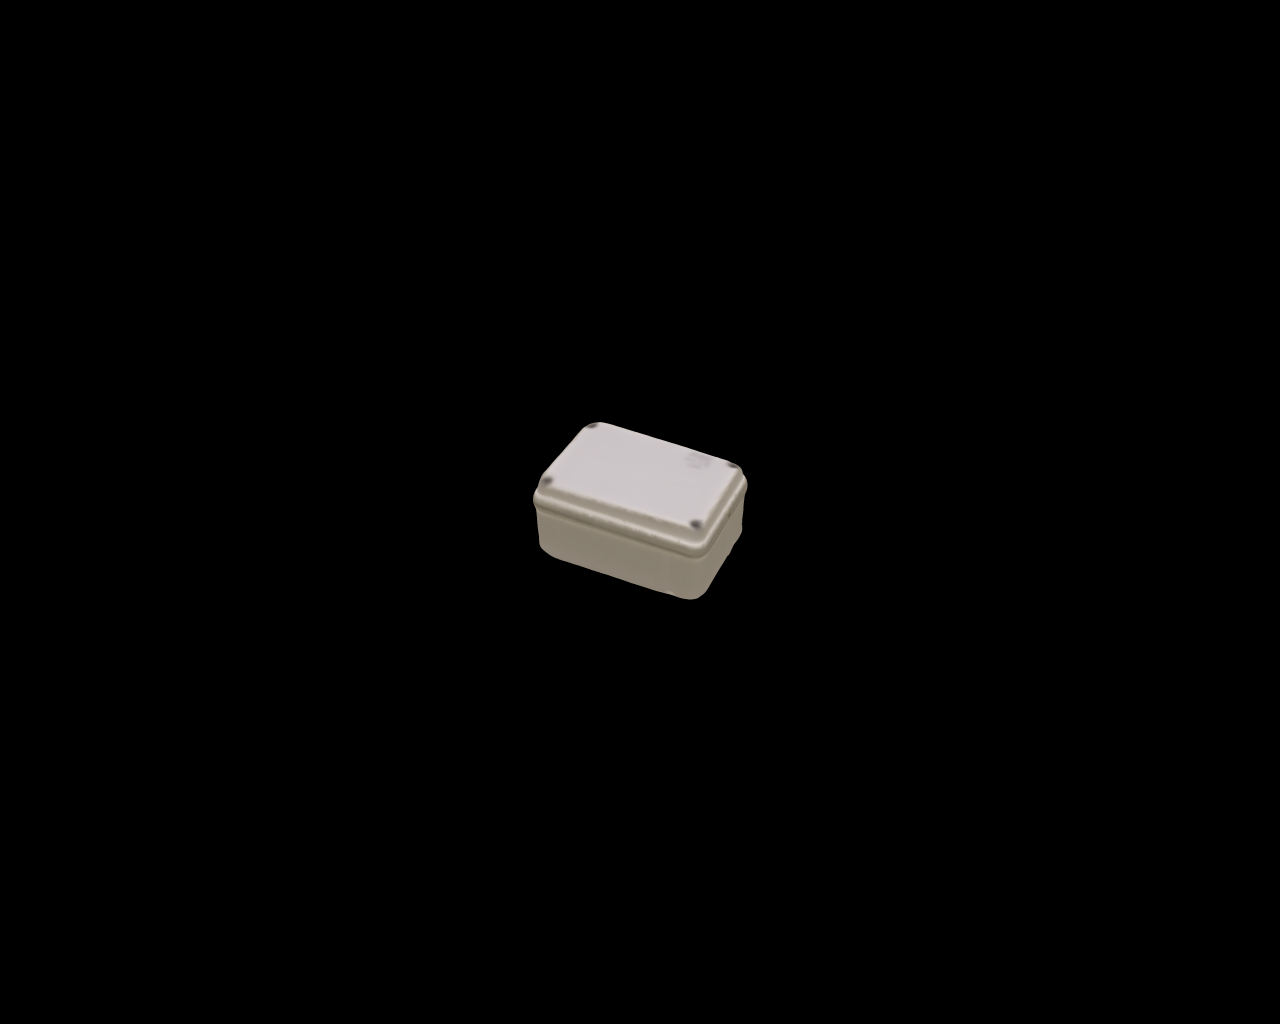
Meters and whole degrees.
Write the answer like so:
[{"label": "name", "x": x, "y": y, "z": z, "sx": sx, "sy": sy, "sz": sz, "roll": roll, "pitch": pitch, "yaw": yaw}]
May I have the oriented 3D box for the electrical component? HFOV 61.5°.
[{"label": "electrical component", "x": 0.001, "y": -0.003, "z": 0.650, "sx": 0.113, "sy": 0.057, "sz": 0.078, "roll": 18, "pitch": 44, "yaw": 19}]
